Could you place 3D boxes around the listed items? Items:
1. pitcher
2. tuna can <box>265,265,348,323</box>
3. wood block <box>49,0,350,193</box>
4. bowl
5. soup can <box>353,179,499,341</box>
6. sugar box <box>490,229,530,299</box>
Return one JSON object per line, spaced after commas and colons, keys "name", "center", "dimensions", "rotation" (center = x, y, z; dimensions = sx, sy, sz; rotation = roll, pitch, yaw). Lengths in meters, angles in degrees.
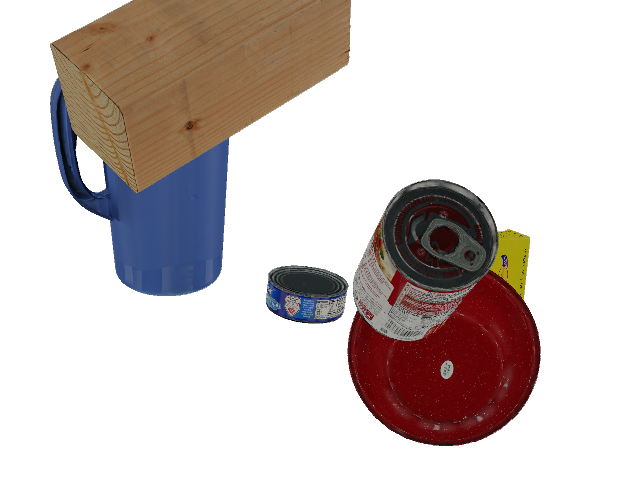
{"name": "pitcher", "center": [-0.160, -0.071, 1.030], "dimensions": [0.149, 0.243, 0.144], "rotation": [10, 27, 15]}
{"name": "tuna can", "center": [-0.015, 0.057, 1.134], "dimensions": [0.086, 0.034, 0.086], "rotation": [7, 18, -3]}
{"name": "wood block", "center": [-0.083, -0.138, 0.797], "dimensions": [0.205, 0.091, 0.090], "rotation": [-35, 60, -24]}
{"name": "bowl", "center": [0.101, 0.098, 0.873], "dimensions": [0.162, 0.162, 0.055], "rotation": [0, 7, 6]}
{"name": "soup can", "center": [0.060, 0.016, 0.646], "dimensions": [0.068, 0.068, 0.102], "rotation": [0, -22, -9]}
{"name": "sugar box", "center": [0.162, 0.041, 1.247], "dimensions": [0.175, 0.093, 0.048], "rotation": [-6, 16, -32]}
